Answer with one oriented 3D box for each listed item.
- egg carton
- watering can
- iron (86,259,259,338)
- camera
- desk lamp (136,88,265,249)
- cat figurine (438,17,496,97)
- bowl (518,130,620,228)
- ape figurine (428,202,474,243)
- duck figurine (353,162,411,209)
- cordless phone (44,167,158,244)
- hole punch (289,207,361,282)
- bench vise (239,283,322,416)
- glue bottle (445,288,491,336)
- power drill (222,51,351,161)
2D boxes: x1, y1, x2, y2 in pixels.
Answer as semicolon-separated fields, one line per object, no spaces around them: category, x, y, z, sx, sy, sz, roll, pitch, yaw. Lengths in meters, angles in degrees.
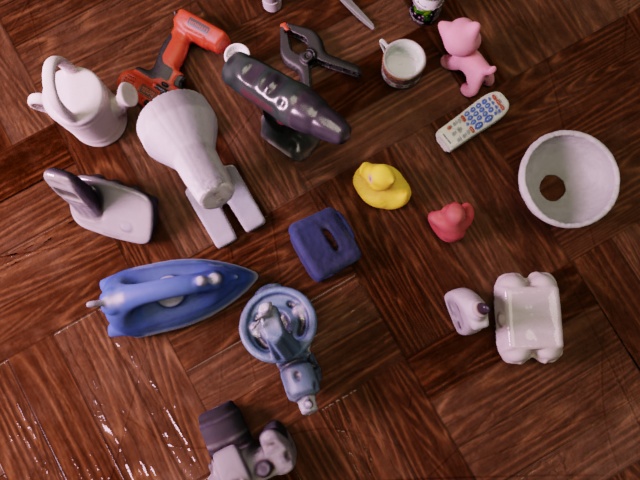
egg carton;0.341;0.128;0.944;0.107;0.069;0.150;-3;82;0
watering can;-0.386;-0.231;0.930;0.173;0.194;0.101;-23;82;-3
iron;-0.232;0.079;0.913;0.258;0.141;0.118;-14;82;-2
camera;-0.125;0.321;0.900;0.143;0.101;0.137;-25;83;-3
desk lamp;-0.180;-0.109;0.903;0.118;0.213;0.203;-31;83;-4
cat figurine;0.255;-0.325;0.983;0.067;0.118;0.128;-37;84;-5
bowl;0.410;-0.097;0.973;0.167;0.075;0.167;0;82;0
ape figurine;0.222;-0.037;0.955;0.078;0.092;0.076;6;82;1
duck figurine;0.107;-0.098;0.967;0.104;0.086;0.077;30;83;4
cordless phone;-0.345;-0.060;0.911;0.147;0.185;0.094;14;82;2
hole punch;0.009;0.003;0.950;0.101;0.091;0.108;-31;83;-4
bench vise;-0.042;0.156;0.863;0.121;0.220;0.207;-39;84;-5
glue bottle;0.237;0.110;0.894;0.037;0.173;0.078;-18;82;-2
power drill;-0.048;-0.201;0.919;0.229;0.208;0.076;35;84;5
